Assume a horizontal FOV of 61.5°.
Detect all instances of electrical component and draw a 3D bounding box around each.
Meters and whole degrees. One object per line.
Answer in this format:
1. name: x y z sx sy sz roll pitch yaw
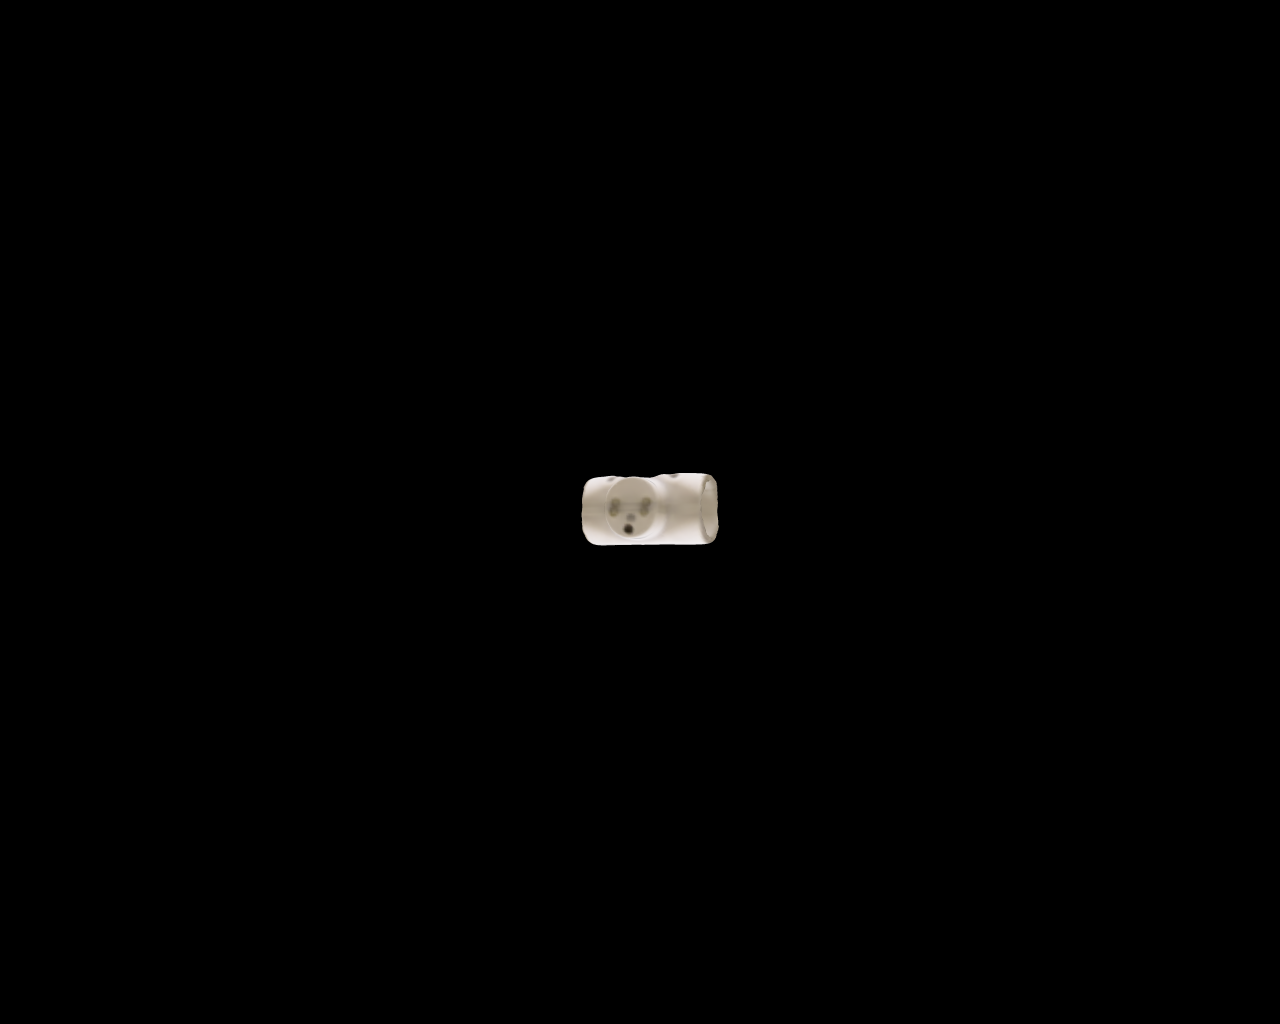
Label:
1. electrical component: 0.001 -0.003 0.650 0.077 0.044 0.079 -1 -3 20
